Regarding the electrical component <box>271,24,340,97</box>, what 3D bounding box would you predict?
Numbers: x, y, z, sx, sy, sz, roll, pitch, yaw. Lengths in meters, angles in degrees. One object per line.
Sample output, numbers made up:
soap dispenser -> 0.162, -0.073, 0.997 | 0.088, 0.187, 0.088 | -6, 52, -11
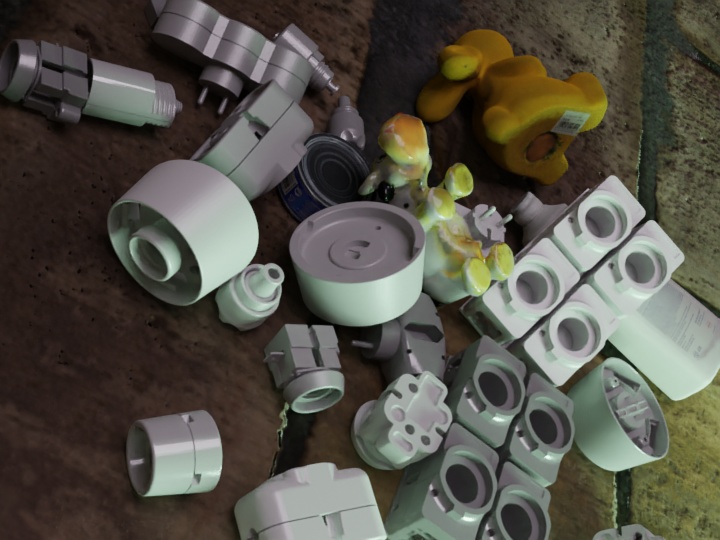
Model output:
electrical component -> -0.051, -0.190, 0.985 | 0.078, 0.040, 0.040 | 41, 46, -8

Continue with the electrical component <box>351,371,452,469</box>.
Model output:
electrical component -> 0.029, 0.121, 0.833 | 0.058, 0.057, 0.078 | 42, 46, -7

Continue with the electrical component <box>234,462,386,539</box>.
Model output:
electrical component -> -0.036, 0.172, 0.752 | 0.095, 0.054, 0.059 | -2, 64, -38

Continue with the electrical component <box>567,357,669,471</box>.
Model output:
electrical component -> 0.237, 0.132, 0.977 | 0.099, 0.064, 0.099 | 19, 52, -27

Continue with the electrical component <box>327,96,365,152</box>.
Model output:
electrical component -> -0.014, -0.133, 0.981 | 0.035, 0.035, 0.061 | 18, 51, -28

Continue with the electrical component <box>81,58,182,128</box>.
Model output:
electrical component -> -0.180, -0.137, 0.851 | 0.081, 0.043, 0.043 | 9, 57, -33

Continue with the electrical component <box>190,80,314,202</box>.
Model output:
electrical component -> -0.085, -0.100, 0.875 | 0.059, 0.054, 0.095 | 46, 62, -18

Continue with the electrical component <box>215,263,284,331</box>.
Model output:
electrical component -> -0.080, 0.016, 0.814 | 0.043, 0.062, 0.043 | 19, 53, -27

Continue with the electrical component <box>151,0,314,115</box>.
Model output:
electrical component -> -0.114, -0.169, 0.917 | 0.138, 0.052, 0.073 | 25, 81, -19

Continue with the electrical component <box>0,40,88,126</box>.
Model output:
electrical component -> -0.240, -0.145, 0.811 | 0.055, 0.048, 0.066 | 15, 54, -39

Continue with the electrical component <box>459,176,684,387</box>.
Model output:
electrical component -> 0.197, 0.011, 0.979 | 0.186, 0.060, 0.105 | -41, 90, -22

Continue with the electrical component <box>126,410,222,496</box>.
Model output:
electrical component -> -0.125, 0.123, 0.718 | 0.047, 0.055, 0.055 | -1, 63, -33

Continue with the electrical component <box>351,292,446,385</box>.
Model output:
electrical component -> 0.027, 0.057, 0.881 | 0.079, 0.043, 0.077 | 12, 54, -27

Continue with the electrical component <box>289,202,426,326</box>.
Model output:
electrical component -> 0.000, 0.000, 0.865 | 0.108, 0.060, 0.108 | -3, 38, 3

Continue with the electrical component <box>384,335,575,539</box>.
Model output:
electrical component -> 0.103, 0.154, 0.864 | 0.105, 0.060, 0.186 | 37, 46, -12

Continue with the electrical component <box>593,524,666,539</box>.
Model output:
electrical component -> 0.229, 0.248, 0.892 | 0.057, 0.078, 0.058 | 40, 41, -39

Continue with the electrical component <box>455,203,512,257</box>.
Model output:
electrical component -> 0.106, -0.034, 0.977 | 0.066, 0.077, 0.047 | 24, 51, -23

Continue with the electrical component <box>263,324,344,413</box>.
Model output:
electrical component -> -0.040, 0.075, 0.819 | 0.066, 0.048, 0.055 | 4, 53, -35

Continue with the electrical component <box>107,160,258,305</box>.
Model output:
electrical component -> -0.131, -0.026, 0.778 | 0.099, 0.099, 0.064 | 47, 51, -2
